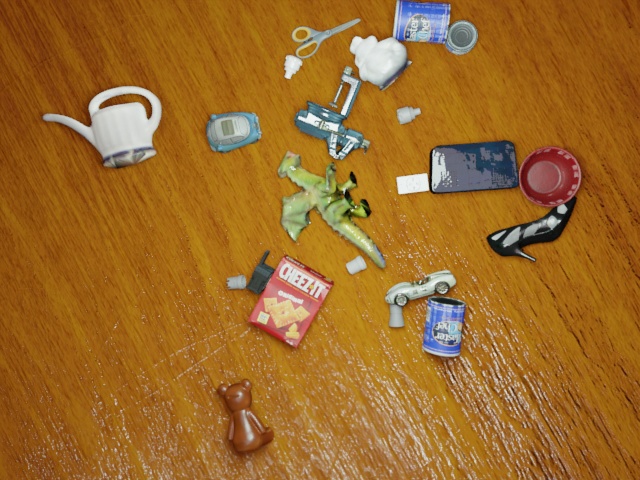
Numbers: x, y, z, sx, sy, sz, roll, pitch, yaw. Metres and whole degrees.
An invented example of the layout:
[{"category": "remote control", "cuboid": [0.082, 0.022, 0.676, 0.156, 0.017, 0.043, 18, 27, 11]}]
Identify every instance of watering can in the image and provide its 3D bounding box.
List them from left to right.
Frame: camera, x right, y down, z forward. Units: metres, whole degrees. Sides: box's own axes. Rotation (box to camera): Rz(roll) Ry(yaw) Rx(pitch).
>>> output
[{"category": "watering can", "cuboid": [-0.613, -0.313, 1.486, 0.347, 0.104, 0.224, -14, 92, 6]}]

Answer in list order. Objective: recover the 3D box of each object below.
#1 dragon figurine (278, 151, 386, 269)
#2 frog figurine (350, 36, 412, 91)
[{"category": "dragon figurine", "cuboid": [0.004, -0.073, 1.455, 0.241, 0.123, 0.411, -23, 89, 25]}, {"category": "frog figurine", "cuboid": [0.154, -0.494, 1.389, 0.159, 0.125, 0.135, 43, 124, -9]}]
